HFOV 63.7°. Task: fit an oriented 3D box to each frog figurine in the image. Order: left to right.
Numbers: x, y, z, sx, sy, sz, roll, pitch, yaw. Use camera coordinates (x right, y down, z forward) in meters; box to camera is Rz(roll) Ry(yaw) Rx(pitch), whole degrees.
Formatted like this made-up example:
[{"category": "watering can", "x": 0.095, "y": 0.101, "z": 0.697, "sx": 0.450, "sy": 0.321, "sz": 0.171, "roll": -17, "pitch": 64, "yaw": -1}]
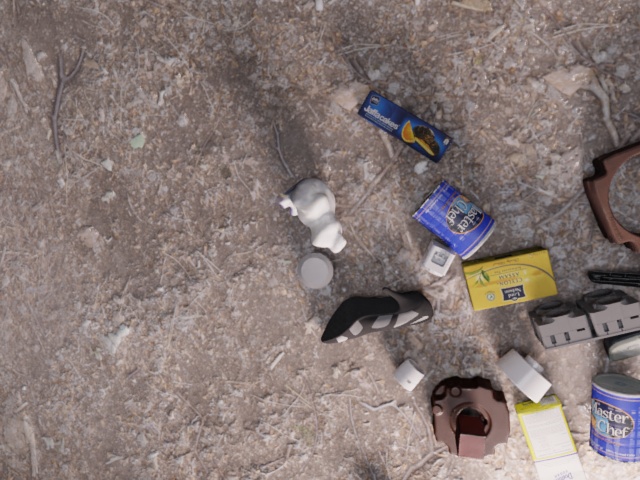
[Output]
[{"category": "frog figurine", "x": 0.003, "y": -0.055, "z": 1.094, "sx": 0.161, "sy": 0.134, "sz": 0.124, "roll": 37, "pitch": 73, "yaw": 24}]
